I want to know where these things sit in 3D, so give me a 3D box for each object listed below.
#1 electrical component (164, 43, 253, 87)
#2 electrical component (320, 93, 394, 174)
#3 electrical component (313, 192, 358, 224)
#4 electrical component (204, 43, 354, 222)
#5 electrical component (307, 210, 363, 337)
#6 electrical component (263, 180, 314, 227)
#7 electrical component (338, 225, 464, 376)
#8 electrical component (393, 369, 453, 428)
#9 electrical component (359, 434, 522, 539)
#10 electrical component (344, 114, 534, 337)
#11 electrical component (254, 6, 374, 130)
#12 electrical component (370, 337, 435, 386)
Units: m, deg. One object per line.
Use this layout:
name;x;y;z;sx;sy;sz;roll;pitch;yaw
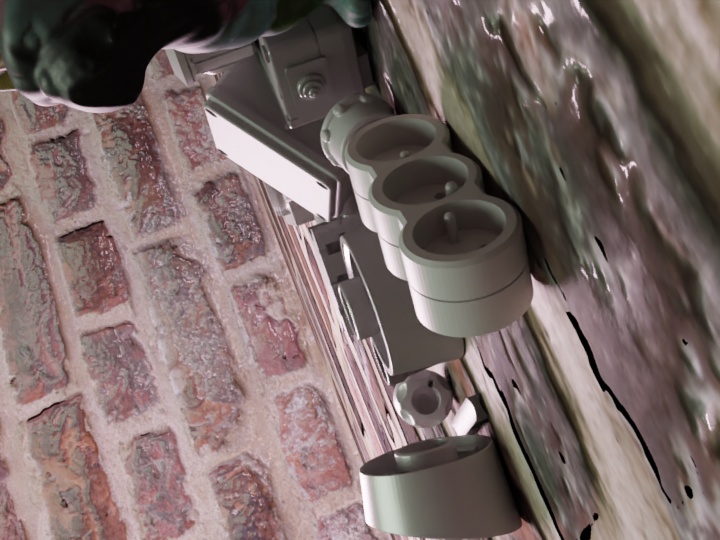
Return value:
electrical component;-0.102;-0.159;0.671;0.080;0.051;0.080;160;90;-85
electrical component;0.008;-0.070;0.614;0.062;0.048;0.048;51;161;52
electrical component;-0.019;-0.052;0.919;0.043;0.043;0.081;89;160;-72
electrical component;-0.048;-0.094;0.759;0.109;0.056;0.108;33;170;4
electrical component;0.000;0.000;0.859;0.050;0.056;0.089;-151;42;-81
electrical component;-0.064;-0.095;1.107;0.150;0.062;0.089;-155;45;-82
electrical component;0.020;0.018;0.710;0.108;0.060;0.108;160;90;-84
electrical component;0.046;0.096;0.817;0.062;0.043;0.043;147;103;-86
electrical component;0.050;0.145;0.700;0.099;0.099;0.064;179;77;-84
electrical component;0.037;-0.011;0.499;0.138;0.052;0.073;-118;10;-54
electrical component;-0.031;-0.136;0.661;0.061;0.061;0.096;75;173;-46
electrical component;0.035;0.057;0.771;0.040;0.046;0.040;160;90;-84
